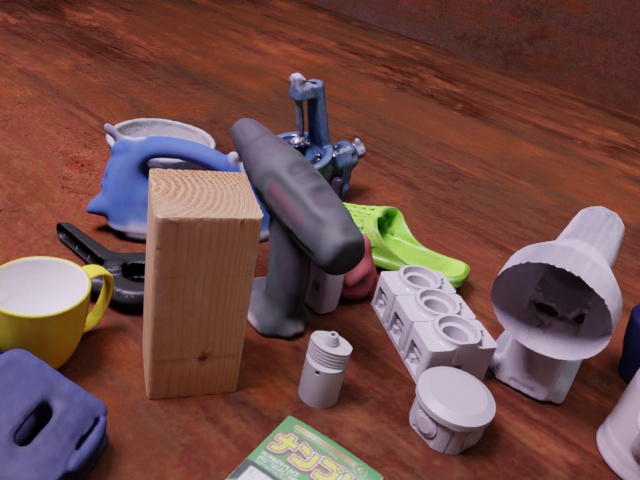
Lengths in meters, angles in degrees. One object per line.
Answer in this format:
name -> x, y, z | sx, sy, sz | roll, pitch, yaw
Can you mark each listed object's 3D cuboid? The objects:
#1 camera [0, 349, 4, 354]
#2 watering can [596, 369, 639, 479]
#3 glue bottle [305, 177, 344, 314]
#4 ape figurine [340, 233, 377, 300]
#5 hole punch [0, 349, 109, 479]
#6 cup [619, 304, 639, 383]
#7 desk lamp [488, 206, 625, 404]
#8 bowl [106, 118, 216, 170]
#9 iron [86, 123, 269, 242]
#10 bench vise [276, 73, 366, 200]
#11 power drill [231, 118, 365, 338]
camera -> -0.341, 0.100, 0.475 | 0.136, 0.101, 0.143 | 23, 32, 17
watering can -> 0.358, 0.157, 0.556 | 0.100, 0.194, 0.173 | 24, 32, 19
glue bottle -> 0.006, 0.003, 0.700 | 0.037, 0.173, 0.078 | -12, 38, -35
ape figurine -> 0.042, 0.030, 0.748 | 0.076, 0.092, 0.078 | 14, 30, 2
hole punch -> -0.225, 0.151, 0.444 | 0.101, 0.091, 0.109 | 15, 30, 4
cup -> 0.423, 0.145, 0.700 | 0.092, 0.095, 0.117 | -19, 43, -42
desk lamp -> 0.262, 0.074, 0.639 | 0.117, 0.213, 0.204 | 28, 33, 24
bowl -> -0.255, -0.133, 0.924 | 0.167, 0.075, 0.167 | 10, 30, -5
iron -> -0.179, -0.078, 0.796 | 0.258, 0.141, 0.118 | 6, 31, -11
bench vise -> -0.014, -0.165, 0.926 | 0.121, 0.220, 0.208 | 28, 34, 25
power drill -> -0.047, -0.005, 0.657 | 0.076, 0.208, 0.228 | -14, 40, -38
